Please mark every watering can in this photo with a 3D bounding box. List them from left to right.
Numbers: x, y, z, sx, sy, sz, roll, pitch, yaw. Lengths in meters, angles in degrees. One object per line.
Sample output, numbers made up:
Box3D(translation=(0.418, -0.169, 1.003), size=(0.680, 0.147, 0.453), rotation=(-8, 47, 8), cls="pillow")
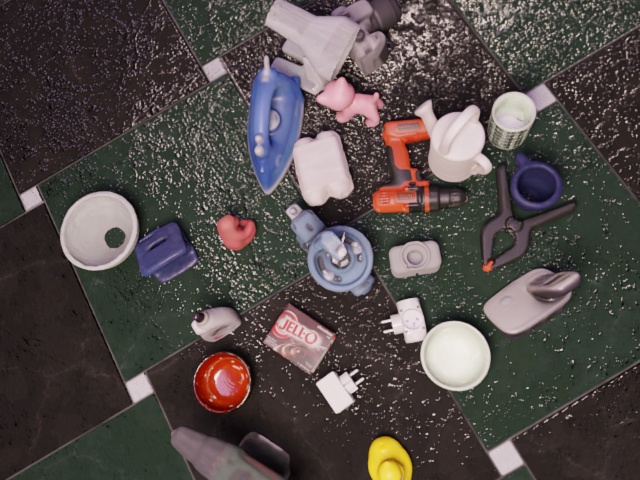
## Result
Box3D(translation=(0.250, -0.191, 1.073), size=(0.172, 0.194, 0.101), rotation=(22, 80, 13), cls="watering can")

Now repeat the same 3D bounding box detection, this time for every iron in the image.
Box3D(translation=(-0.105, -0.235, 1.163), size=(0.118, 0.141, 0.258), rotation=(2, 76, 9), cls="iron")

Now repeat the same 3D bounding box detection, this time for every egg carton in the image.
Box3D(translation=(0.004, -0.145, 1.162), size=(0.107, 0.069, 0.150), rotation=(-17, 74, 4), cls="egg carton")

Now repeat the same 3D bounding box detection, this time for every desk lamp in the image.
Box3D(translation=(-0.019, -0.385, 1.151), size=(0.203, 0.214, 0.118), rotation=(26, 81, 14), cls="desk lamp")

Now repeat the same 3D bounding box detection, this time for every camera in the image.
Box3D(translation=(0.108, -0.453, 1.209), size=(0.137, 0.101, 0.143), rotation=(-31, 74, 0), cls="camera")

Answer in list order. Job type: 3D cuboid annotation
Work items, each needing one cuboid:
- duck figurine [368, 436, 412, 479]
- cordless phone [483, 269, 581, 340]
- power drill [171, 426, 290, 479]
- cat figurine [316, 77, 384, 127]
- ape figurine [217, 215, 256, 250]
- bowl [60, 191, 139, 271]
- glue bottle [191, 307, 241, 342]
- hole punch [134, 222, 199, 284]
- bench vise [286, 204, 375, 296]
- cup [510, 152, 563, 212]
Box3D(translation=(0.121, 0.398, 0.998), size=(0.077, 0.086, 0.104), rotation=(-19, 74, 3), cls="duck figurine")
Box3D(translation=(0.367, 0.102, 0.987), size=(0.147, 0.185, 0.094), rotation=(-37, 74, -2), cls="cordless phone")
Box3D(translation=(-0.128, 0.384, 0.974), size=(0.229, 0.208, 0.076), rotation=(28, 81, 14), cls="power drill")
Box3D(translation=(0.062, -0.288, 1.165), size=(0.127, 0.118, 0.067), rotation=(7, 77, 10), cls="cat figurine")
Box3D(translation=(-0.174, -0.023, 1.144), size=(0.077, 0.092, 0.076), rotation=(23, 80, 13), cls="ape figurine")
Box3D(translation=(-0.443, -0.012, 1.189), size=(0.167, 0.075, 0.167), rotation=(-2, 76, 8), cls="bowl")
Box3D(translation=(-0.203, 0.152, 1.062), size=(0.078, 0.173, 0.037), rotation=(-37, 73, -2), cls="glue bottle")
Box3D(translation=(-0.318, 0.022, 1.154), size=(0.108, 0.091, 0.101), rotation=(-33, 74, -1), cls="hole punch")
Box3D(translation=(0.004, 0.014, 1.043), size=(0.207, 0.220, 0.121), rotation=(27, 81, 14), cls="bench vise")
Box3D(translation=(0.393, -0.101, 1.082), size=(0.091, 0.095, 0.117), rotation=(-24, 74, 2), cls="cup")
